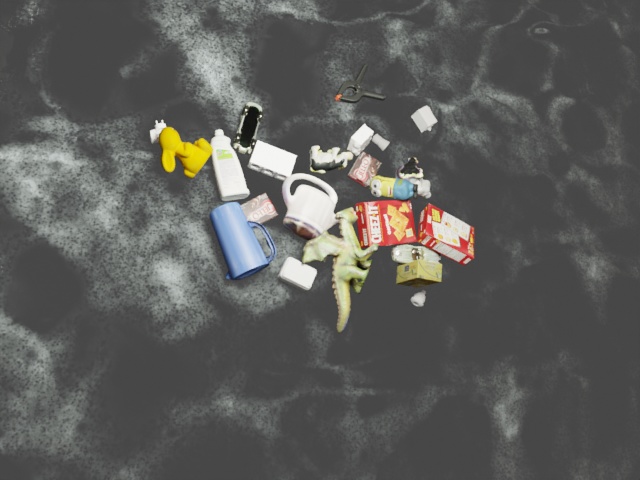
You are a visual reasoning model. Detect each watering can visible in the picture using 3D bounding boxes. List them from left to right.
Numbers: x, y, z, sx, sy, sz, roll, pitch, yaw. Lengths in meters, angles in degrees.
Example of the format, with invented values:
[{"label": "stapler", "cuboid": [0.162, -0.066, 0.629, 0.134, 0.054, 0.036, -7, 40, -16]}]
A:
[{"label": "watering can", "cuboid": [0.006, -0.092, 1.830, 0.345, 0.103, 0.228, 30, 68, -19]}]

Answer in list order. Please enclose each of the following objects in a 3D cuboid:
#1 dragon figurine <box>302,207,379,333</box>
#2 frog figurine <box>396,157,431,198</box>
[{"label": "dragon figurine", "cuboid": [0.053, 0.081, 1.753, 0.243, 0.121, 0.414, 24, 80, 2]}, {"label": "frog figurine", "cuboid": [0.359, -0.218, 1.985, 0.123, 0.156, 0.140, -34, 46, -6]}]
